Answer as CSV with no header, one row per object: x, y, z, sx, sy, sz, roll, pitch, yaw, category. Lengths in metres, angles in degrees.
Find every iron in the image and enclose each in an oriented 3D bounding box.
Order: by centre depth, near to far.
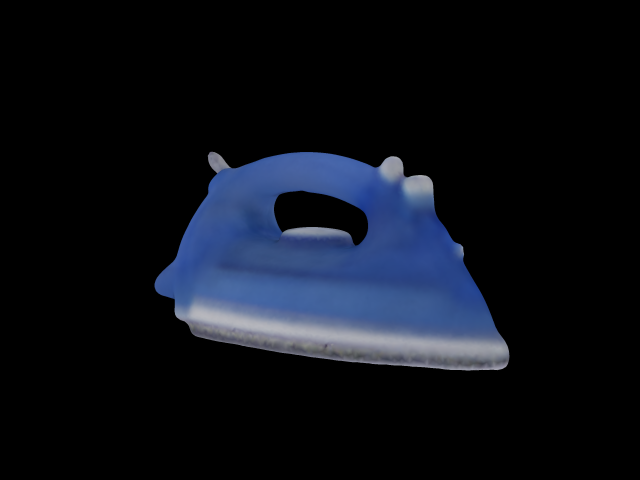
0.004,0.001,0.400,0.257,0.141,0.119,1,2,35,iron
